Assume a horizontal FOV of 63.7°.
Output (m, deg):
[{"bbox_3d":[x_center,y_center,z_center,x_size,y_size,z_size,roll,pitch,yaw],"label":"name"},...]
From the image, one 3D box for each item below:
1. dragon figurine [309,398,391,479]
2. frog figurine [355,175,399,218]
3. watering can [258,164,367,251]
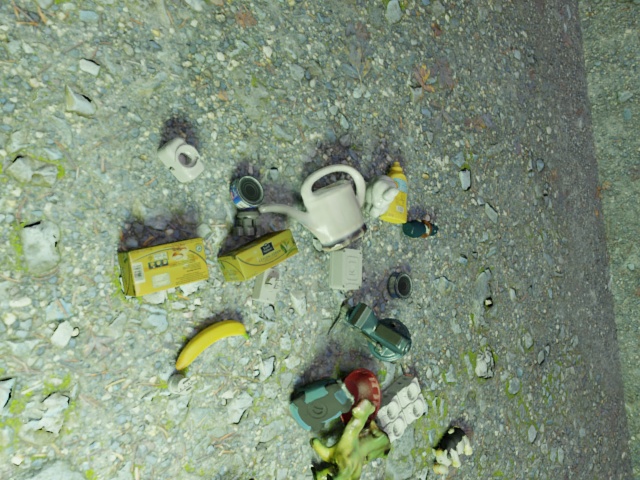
[{"bbox_3d":[0.099,0.590,1.339,0.244,0.123,0.404,-16,112,-31],"label":"dragon figurine"},{"bbox_3d":[0.181,-0.131,1.500,0.121,0.159,0.140,47,59,-28],"label":"frog figurine"},{"bbox_3d":[0.004,-0.070,1.383,0.352,0.103,0.222,-29,103,-33],"label":"watering can"}]
